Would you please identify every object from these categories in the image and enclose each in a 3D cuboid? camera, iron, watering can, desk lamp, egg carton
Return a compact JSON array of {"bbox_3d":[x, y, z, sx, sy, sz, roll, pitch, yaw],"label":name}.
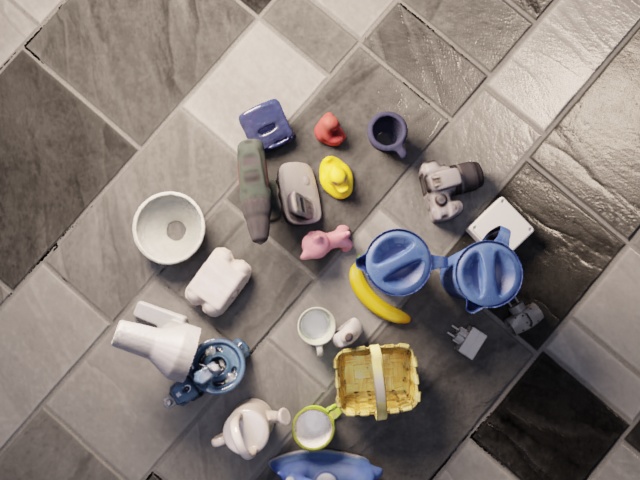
[{"bbox_3d":[0.308,-0.121,1.313,0.137,0.101,0.143,-14,86,0],"label":"camera"},{"bbox_3d":[0.007,0.533,1.250,0.258,0.141,0.119,10,86,1],"label":"iron"},{"bbox_3d":[-0.151,0.406,1.234,0.173,0.194,0.101,-44,86,-2],"label":"watering can"},{"bbox_3d":[-0.347,0.217,1.239,0.203,0.213,0.118,19,86,2],"label":"desk lamp"},{"bbox_3d":[-0.233,0.098,1.318,0.107,0.069,0.150,35,87,3],"label":"egg carton"}]

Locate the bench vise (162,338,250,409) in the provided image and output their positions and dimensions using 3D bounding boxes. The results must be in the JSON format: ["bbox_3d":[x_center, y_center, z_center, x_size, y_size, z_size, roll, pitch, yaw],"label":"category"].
[{"bbox_3d":[-0.245,0.304,1.229,0.121,0.219,0.207,36,87,3],"label":"bench vise"}]

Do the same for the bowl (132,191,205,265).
[{"bbox_3d":[-0.341,-0.026,1.325,0.167,0.074,0.167,0,86,1],"label":"bowl"}]

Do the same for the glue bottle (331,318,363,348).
[{"bbox_3d":[0.060,0.209,1.256,0.078,0.173,0.037,-37,86,-2],"label":"glue bottle"}]

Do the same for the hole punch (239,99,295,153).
[{"bbox_3d":[-0.122,-0.262,1.331,0.108,0.091,0.101,-26,86,-1],"label":"hole punch"}]

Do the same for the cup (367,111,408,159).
[{"bbox_3d":[0.160,-0.231,1.325,0.091,0.095,0.118,-35,86,-2],"label":"cup"}]

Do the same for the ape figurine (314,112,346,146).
[{"bbox_3d":[0.024,-0.261,1.329,0.076,0.092,0.078,-2,86,1],"label":"ape figurine"}]

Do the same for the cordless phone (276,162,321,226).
[{"bbox_3d":[-0.051,-0.108,1.273,0.094,0.185,0.148,-14,86,0],"label":"cordless phone"}]

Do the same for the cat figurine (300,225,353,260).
[{"bbox_3d":[0.012,0.005,1.298,0.128,0.118,0.067,-17,86,0],"label":"cat figurine"}]

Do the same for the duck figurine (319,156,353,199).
[{"bbox_3d":[0.038,-0.149,1.325,0.077,0.086,0.104,-25,86,-1],"label":"duck figurine"}]

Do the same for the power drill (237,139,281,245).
[{"bbox_3d":[-0.133,-0.098,1.261,0.075,0.208,0.230,-9,86,0],"label":"power drill"}]
